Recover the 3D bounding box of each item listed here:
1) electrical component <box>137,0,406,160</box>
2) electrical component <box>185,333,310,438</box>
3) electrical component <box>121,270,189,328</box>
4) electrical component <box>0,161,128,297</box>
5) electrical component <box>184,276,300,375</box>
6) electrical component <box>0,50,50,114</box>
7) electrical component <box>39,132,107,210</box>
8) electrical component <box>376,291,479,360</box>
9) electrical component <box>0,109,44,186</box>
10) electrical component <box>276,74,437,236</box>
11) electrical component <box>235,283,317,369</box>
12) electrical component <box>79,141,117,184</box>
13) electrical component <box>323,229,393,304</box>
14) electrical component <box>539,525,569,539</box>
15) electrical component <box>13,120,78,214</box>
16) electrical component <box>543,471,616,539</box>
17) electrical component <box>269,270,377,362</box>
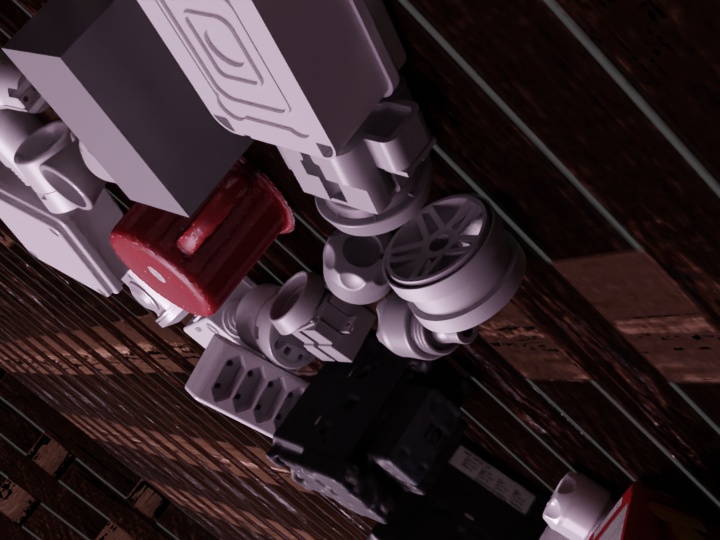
[{"bbox_3d":[-0.039,-0.107,0.433,0.078,0.057,0.113,20,154,37],"label":"electrical component"},{"bbox_3d":[-0.085,0.085,0.803,0.083,0.047,0.076,31,175,-21],"label":"electrical component"},{"bbox_3d":[-0.128,-0.001,0.774,0.051,0.080,0.080,45,158,-7],"label":"electrical component"},{"bbox_3d":[-0.249,-0.043,0.907,0.109,0.056,0.108,25,157,28],"label":"electrical component"},{"bbox_3d":[-0.089,0.053,0.869,0.100,0.048,0.100,41,159,-11],"label":"electrical component"},{"bbox_3d":[-0.235,-0.127,0.731,0.046,0.040,0.040,17,152,29],"label":"electrical component"},{"bbox_3d":[-0.184,-0.075,0.736,0.045,0.055,0.045,31,159,14],"label":"electrical component"},{"bbox_3d":[0.041,0.031,0.623,0.062,0.043,0.043,5,143,53],"label":"electrical component"},{"bbox_3d":[-0.260,-0.100,0.820,0.043,0.043,0.081,16,152,43],"label":"electrical component"},{"bbox_3d":[0.000,-0.053,0.490,0.078,0.058,0.057,19,151,37],"label":"electrical component"},{"bbox_3d":[-0.058,0.039,0.784,0.047,0.055,0.055,19,153,47],"label":"electrical component"},{"bbox_3d":[-0.158,-0.095,0.671,0.079,0.043,0.077,43,159,-15],"label":"electrical component"},{"bbox_3d":[0.000,0.000,0.622,0.043,0.043,0.062,33,160,10],"label":"electrical component"},{"bbox_3d":[0.156,0.214,0.785,0.043,0.077,0.079,25,157,29],"label":"electrical component"},{"bbox_3d":[-0.221,-0.077,0.795,0.055,0.055,0.047,14,147,45],"label":"electrical component"},{"bbox_3d":[0.159,0.168,0.729,0.062,0.043,0.043,31,159,13],"label":"electrical component"},{"bbox_3d":[-0.028,0.032,0.734,0.055,0.048,0.066,37,161,-23],"label":"electrical component"}]
